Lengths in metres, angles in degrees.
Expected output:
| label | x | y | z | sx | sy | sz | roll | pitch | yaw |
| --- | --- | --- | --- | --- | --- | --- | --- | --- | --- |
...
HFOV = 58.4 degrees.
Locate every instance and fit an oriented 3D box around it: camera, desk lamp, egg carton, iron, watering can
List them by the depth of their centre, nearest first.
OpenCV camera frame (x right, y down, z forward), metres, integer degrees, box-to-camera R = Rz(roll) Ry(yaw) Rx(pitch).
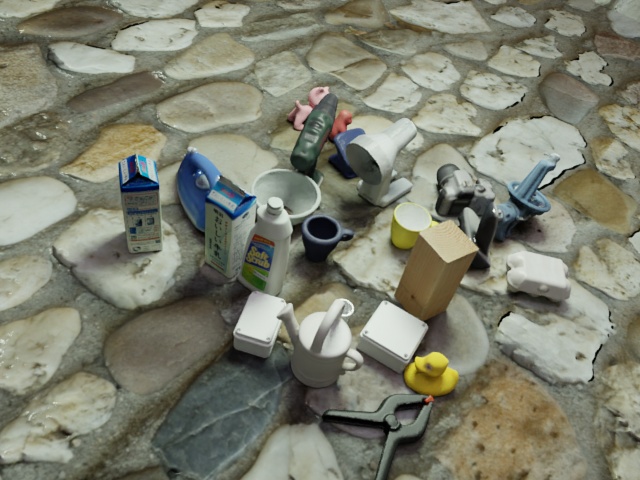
| label | x | y | z | sx | sy | sz | roll | pitch | yaw |
| --- | --- | --- | --- | --- | --- | --- | --- | --- | --- |
| watering can | -0.001 | 0.180 | 1.052 | 0.173 | 0.194 | 0.101 | 12 | 47 | -2 |
| iron | -0.264 | -0.135 | 1.315 | 0.119 | 0.141 | 0.257 | -24 | 57 | -30 |
| egg carton | 0.507 | 0.087 | 1.336 | 0.150 | 0.069 | 0.107 | 13 | 47 | -1 |
| desk lamp | 0.154 | -0.190 | 1.409 | 0.117 | 0.213 | 0.204 | 40 | 52 | 23 |
| camera | 0.368 | -0.141 | 1.490 | 0.143 | 0.101 | 0.136 | -1 | 49 | -13 |

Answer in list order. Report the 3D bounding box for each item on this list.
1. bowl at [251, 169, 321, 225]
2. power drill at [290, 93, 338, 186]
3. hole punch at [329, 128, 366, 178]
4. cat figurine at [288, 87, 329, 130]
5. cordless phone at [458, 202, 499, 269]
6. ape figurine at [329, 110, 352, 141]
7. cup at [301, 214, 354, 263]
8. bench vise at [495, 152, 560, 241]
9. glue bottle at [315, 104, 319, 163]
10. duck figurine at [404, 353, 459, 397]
| label | x | y | z | sx | sy | sz | roll | pitch | yaw |
| --- | --- | --- | --- | --- | --- | --- | --- | --- | --- |
| bowl | -0.084 | -0.089 | 1.359 | 0.167 | 0.075 | 0.167 | 6 | 47 | -7 |
| power drill | -0.018 | -0.222 | 1.403 | 0.075 | 0.208 | 0.230 | 18 | 47 | 5 |
| hole punch | 0.093 | -0.233 | 1.518 | 0.109 | 0.091 | 0.101 | -25 | 58 | -30 |
| cat figurine | -0.022 | -0.383 | 1.610 | 0.128 | 0.118 | 0.067 | -22 | 56 | -29 |
| cordless phone | 0.378 | -0.036 | 1.339 | 0.094 | 0.185 | 0.147 | 6 | 47 | -7 |
| ape figurine | 0.065 | -0.319 | 1.589 | 0.076 | 0.092 | 0.077 | 2 | 48 | -11 |
| cup | 0.012 | 0.005 | 1.282 | 0.118 | 0.095 | 0.091 | 4 | 48 | -9 |
| bench vise | 0.507 | -0.101 | 1.403 | 0.121 | 0.220 | 0.208 | 32 | 50 | 16 |
| glue bottle | -0.020 | -0.276 | 1.476 | 0.037 | 0.173 | 0.078 | -7 | 50 | -18 |
| duck figurine | 0.223 | 0.253 | 1.110 | 0.104 | 0.086 | 0.077 | 10 | 47 | -3 |
